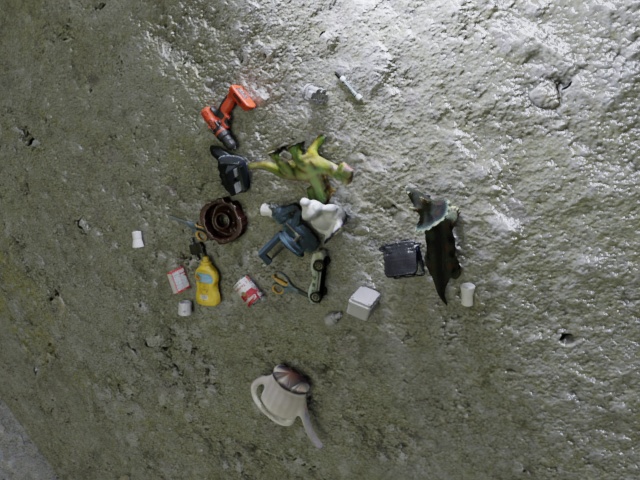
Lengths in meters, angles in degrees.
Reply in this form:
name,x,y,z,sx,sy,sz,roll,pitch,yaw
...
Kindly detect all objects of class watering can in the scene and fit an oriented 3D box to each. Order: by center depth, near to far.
name,x,y,z,sx,sy,sz,roll,pitch,yaw
watering can,-0.102,0.606,1.908,0.350,0.221,0.105,30,23,16

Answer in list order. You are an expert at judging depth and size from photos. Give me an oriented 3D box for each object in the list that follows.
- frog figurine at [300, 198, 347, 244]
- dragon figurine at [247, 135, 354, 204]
name,x,y,z,sx,sy,sz,roll,pitch,yaw
frog figurine,0.005,-0.084,1.678,0.124,0.159,0.136,-46,2,-21
dragon figurine,-0.057,-0.203,1.706,0.407,0.241,0.124,-14,15,39
